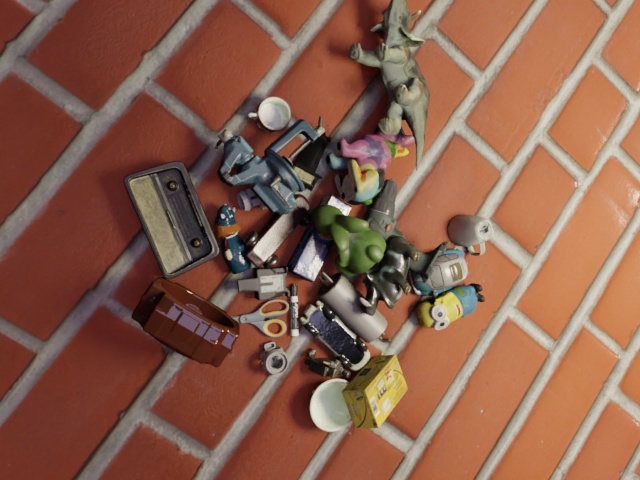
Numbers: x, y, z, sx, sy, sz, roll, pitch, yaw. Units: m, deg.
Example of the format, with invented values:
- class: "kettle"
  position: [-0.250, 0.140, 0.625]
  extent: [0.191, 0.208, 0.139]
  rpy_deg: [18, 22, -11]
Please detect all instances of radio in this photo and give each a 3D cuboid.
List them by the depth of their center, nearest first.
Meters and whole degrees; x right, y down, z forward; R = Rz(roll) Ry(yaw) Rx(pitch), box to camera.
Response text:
- class: "radio"
  position: [-0.310, -0.045, 1.138]
  extent: [0.131, 0.073, 0.229]
  rpy_deg: [-23, 98, -16]

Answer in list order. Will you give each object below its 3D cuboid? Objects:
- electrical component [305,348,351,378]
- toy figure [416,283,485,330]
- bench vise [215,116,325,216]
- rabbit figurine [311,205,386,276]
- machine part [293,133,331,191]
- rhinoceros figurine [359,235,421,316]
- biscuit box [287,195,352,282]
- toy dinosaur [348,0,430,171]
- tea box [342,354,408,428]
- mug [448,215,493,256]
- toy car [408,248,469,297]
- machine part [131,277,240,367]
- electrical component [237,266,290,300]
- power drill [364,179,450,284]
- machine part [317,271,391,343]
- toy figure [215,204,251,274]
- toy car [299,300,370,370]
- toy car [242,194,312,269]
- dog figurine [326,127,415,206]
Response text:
- class: "electrical component"
  position: [0.013, 0.286, 1.241]
  extent: [0.078, 0.102, 0.045]
  rpy_deg: [7, 96, -41]
- class: "toy figure"
  position: [0.326, 0.166, 1.346]
  extent: [0.180, 0.089, 0.082]
  rpy_deg: [-24, 86, -25]
- class: "bench vise"
  position: [-0.096, -0.181, 1.150]
  extent: [0.240, 0.129, 0.223]
  rpy_deg: [-43, 91, -10]
- class: "rabbit figurine"
  position: [0.049, -0.006, 1.164]
  extent: [0.170, 0.159, 0.121]
  rpy_deg: [40, 87, -9]
- class: "machine part"
  position: [-0.022, -0.188, 1.249]
  extent: [0.084, 0.039, 0.139]
  rpy_deg: [23, 86, -9]
- class: "rhinoceros figurine"
  position: [0.151, 0.083, 1.198]
  extent: [0.112, 0.073, 0.190]
  rpy_deg: [24, 95, 15]
- class: "biscuit box"
  position: [-0.003, -0.004, 1.245]
  extent: [0.063, 0.059, 0.202]
  rpy_deg: [29, 83, -17]
- class: "toy dinosaur"
  position: [0.195, -0.364, 1.243]
  extent: [0.192, 0.131, 0.404]
  rpy_deg: [-22, 97, -40]
- class: "tea box"
  position: [0.130, 0.348, 1.247]
  extent: [0.169, 0.068, 0.098]
  rpy_deg: [-28, 101, -54]
- class: "mug"
  position: [0.384, -0.012, 1.346]
  extent: [0.081, 0.107, 0.109]
  rpy_deg: [-16, 94, -16]
- class: "toy car"
  position: [0.307, 0.080, 1.326]
  extent: [0.162, 0.103, 0.109]
  rpy_deg: [-14, 96, -15]
- class: "machine part"
  position: [-0.267, 0.164, 1.083]
  extent: [0.201, 0.201, 0.087]
  rpy_deg: [32, 89, -9]
- class: "electrical component"
  position: [-0.129, 0.099, 1.213]
  extent: [0.119, 0.048, 0.074]
  rpy_deg: [-8, 93, -17]
- class: "power drill"
  position: [0.196, -0.008, 1.265]
  extent: [0.207, 0.086, 0.232]
  rpy_deg: [27, 90, 9]
- class: "machine part"
  position: [0.078, 0.160, 1.266]
  extent: [0.243, 0.079, 0.079]
  rpy_deg: [45, 78, -14]
- class: "toy figure"
  position: [-0.197, -0.002, 1.182]
  extent: [0.058, 0.064, 0.154]
  rpy_deg: [-18, 97, -1]
- class: "toy car"
  position: [0.036, 0.226, 1.266]
  extent: [0.073, 0.056, 0.201]
  rpy_deg: [-46, 102, -5]
- class: "toy car"
  position: [-0.095, -0.024, 1.208]
  extent: [0.089, 0.053, 0.202]
  rpy_deg: [50, 65, -26]
- class: "dog figurine"
  position: [0.141, -0.185, 1.257]
  extent: [0.219, 0.108, 0.191]
  rpy_deg: [-14, 72, -21]
